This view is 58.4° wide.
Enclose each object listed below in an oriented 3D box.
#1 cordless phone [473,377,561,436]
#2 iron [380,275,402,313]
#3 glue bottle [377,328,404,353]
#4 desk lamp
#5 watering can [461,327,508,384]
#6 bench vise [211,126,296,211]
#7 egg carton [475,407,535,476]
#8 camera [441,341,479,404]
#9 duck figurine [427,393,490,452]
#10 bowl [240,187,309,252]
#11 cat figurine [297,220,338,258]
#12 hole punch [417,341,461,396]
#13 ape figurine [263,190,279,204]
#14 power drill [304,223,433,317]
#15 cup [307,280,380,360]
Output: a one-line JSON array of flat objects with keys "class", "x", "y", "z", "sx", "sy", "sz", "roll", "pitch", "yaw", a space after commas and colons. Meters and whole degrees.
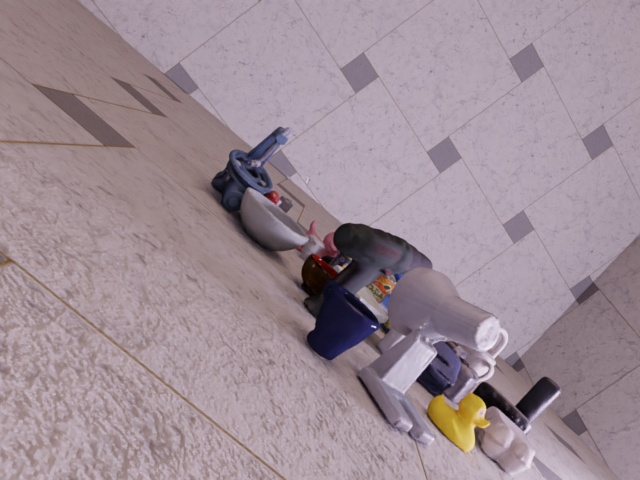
[{"class": "cordless phone", "x": 0.441, "y": 0.363, "z": 1.308, "sx": 0.147, "sy": 0.185, "sz": 0.094, "roll": 44, "pitch": 7, "yaw": 21}, {"class": "iron", "x": 0.177, "y": 0.111, "z": 1.619, "sx": 0.258, "sy": 0.141, "sz": 0.119, "roll": 42, "pitch": 7, "yaw": 8}, {"class": "glue bottle", "x": 0.192, "y": 0.170, "z": 1.184, "sx": 0.037, "sy": 0.173, "sz": 0.078, "roll": 45, "pitch": 7, "yaw": 26}, {"class": "desk lamp", "x": 0.166, "y": 0.166, "z": 0.893, "sx": 0.118, "sy": 0.213, "sz": 0.202, "roll": 37, "pitch": 8, "yaw": -33}, {"class": "watering can", "x": 0.409, "y": 0.297, "z": 1.508, "sx": 0.101, "sy": 0.194, "sz": 0.172, "roll": 35, "pitch": 9, "yaw": -46}, {"class": "bench vise", "x": -0.155, "y": -0.182, "z": 1.277, "sx": 0.122, "sy": 0.219, "sz": 0.206, "roll": 36, "pitch": 9, "yaw": -42}, {"class": "egg carton", "x": 0.364, "y": 0.398, "z": 1.144, "sx": 0.107, "sy": 0.069, "sz": 0.150, "roll": 42, "pitch": 7, "yaw": 3}, {"class": "camera", "x": 0.317, "y": 0.303, "z": 1.351, "sx": 0.142, "sy": 0.100, "sz": 0.137, "roll": 47, "pitch": 8, "yaw": 39}, {"class": "duck figurine", "x": 0.249, "y": 0.307, "z": 1.010, "sx": 0.104, "sy": 0.086, "sz": 0.078, "roll": 43, "pitch": 7, "yaw": 13}, {"class": "bowl", "x": -0.108, "y": -0.029, "z": 1.184, "sx": 0.167, "sy": 0.074, "sz": 0.167, "roll": 41, "pitch": 7, "yaw": -5}, {"class": "cat figurine", "x": 0.013, "y": 0.005, "z": 1.468, "sx": 0.128, "sy": 0.117, "sz": 0.067, "roll": 41, "pitch": 7, "yaw": -6}, {"class": "hole punch", "x": 0.245, "y": 0.267, "z": 1.221, "sx": 0.108, "sy": 0.091, "sz": 0.101, "roll": 42, "pitch": 7, "yaw": 2}, {"class": "ape figurine", "x": -0.128, "y": -0.073, "z": 1.278, "sx": 0.078, "sy": 0.092, "sz": 0.076, "roll": 37, "pitch": 8, "yaw": -31}, {"class": "power drill", "x": 0.081, "y": 0.071, "z": 1.042, "sx": 0.231, "sy": 0.208, "sz": 0.075, "roll": 35, "pitch": 9, "yaw": -42}, {"class": "cup", "x": 0.019, "y": 0.122, "z": 0.855, "sx": 0.092, "sy": 0.095, "sz": 0.117, "roll": 34, "pitch": 10, "yaw": -46}]
